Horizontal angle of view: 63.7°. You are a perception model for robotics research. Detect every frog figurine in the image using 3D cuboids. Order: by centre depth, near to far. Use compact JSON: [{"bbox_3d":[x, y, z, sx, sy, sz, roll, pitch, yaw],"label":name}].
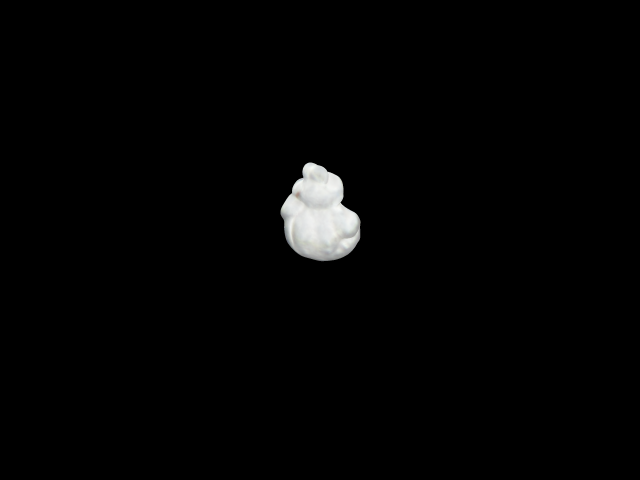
[{"bbox_3d":[0.003,-0.043,0.850,0.138,0.125,0.156,27,-30,17],"label":"frog figurine"}]
